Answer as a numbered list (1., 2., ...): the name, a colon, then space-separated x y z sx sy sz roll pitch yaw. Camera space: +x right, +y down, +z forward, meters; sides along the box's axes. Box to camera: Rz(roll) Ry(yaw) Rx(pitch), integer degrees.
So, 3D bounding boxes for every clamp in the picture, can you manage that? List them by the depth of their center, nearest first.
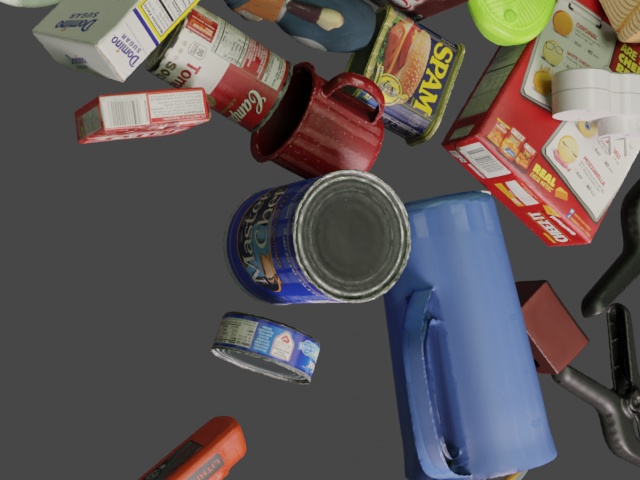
1. clamp: 0.293 0.161 1.060 0.120 0.039 0.171 -26 94 -27
2. clamp: 0.328 0.013 1.074 0.164 0.036 0.210 20 70 -34

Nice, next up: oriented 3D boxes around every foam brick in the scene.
1. foam brick: 0.205 0.083 1.015 0.051 0.053 0.078 -44 104 -22

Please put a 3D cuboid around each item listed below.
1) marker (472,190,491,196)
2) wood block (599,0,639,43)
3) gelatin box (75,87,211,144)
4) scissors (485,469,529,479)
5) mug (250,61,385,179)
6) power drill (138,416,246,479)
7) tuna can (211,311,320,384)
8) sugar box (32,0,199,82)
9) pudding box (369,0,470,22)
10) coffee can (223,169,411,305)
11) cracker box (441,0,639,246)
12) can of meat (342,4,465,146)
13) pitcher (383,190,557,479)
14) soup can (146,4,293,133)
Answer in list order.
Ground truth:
1. marker: 0.151 0.014 1.012 0.020 0.020 0.121 4 84 -26
2. wood block: 0.363 -0.251 1.050 0.205 0.091 0.090 -8 72 -46
3. gelatin box: -0.141 -0.098 0.843 0.089 0.073 0.030 -9 91 -28
4. scissors: 0.146 0.279 0.992 0.096 0.016 0.201 45 69 -17
5. mug: 0.007 -0.098 0.898 0.081 0.117 0.093 26 42 -28
6. power drill: -0.052 0.239 0.873 0.184 0.057 0.187 -38 103 -23
7. tuna can: -0.044 0.088 0.872 0.086 0.086 0.033 25 73 -23
8. sugar box: -0.135 -0.203 0.841 0.176 0.093 0.048 -53 135 -18
9. pudding box: 0.076 -0.236 0.938 0.090 0.114 0.039 30 79 -21
10. coffee can: -0.006 0.001 0.866 0.102 0.141 0.103 2 86 -26
11. cracker box: 0.234 -0.126 1.034 0.164 0.072 0.213 39 70 -20
12. can of meat: 0.072 -0.149 0.963 0.083 0.058 0.102 26 75 -20
13. pitcher: 0.115 0.085 0.924 0.144 0.149 0.243 -10 88 -15
14. soup can: -0.083 -0.143 0.878 0.102 0.069 0.068 29 74 -22
